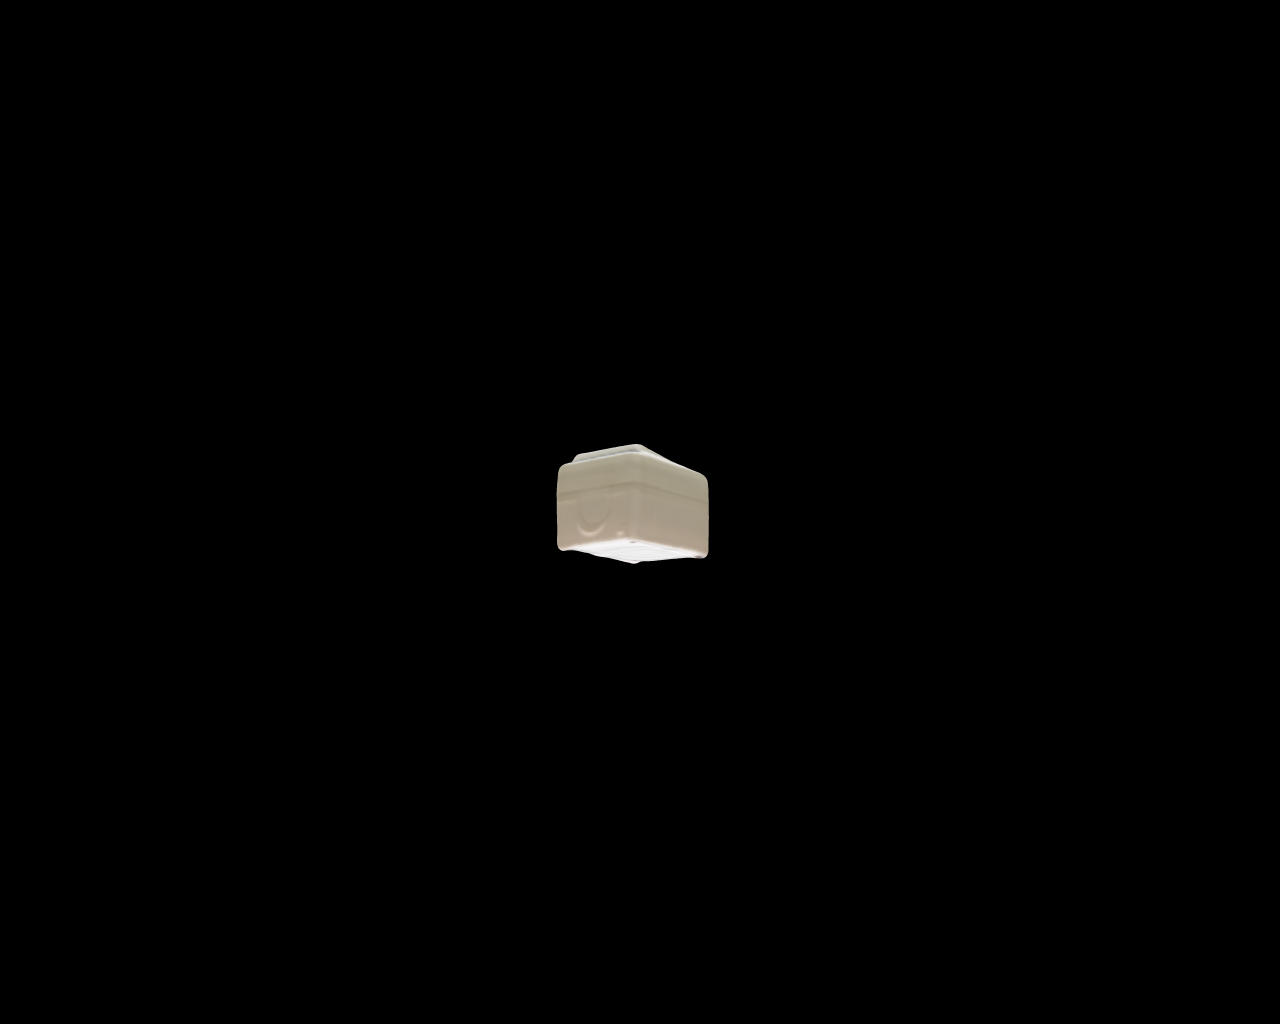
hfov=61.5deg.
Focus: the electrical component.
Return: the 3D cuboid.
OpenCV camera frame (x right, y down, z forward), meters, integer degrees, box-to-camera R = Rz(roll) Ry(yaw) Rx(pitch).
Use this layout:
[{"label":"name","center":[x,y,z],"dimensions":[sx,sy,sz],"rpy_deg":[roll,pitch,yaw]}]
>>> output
[{"label":"electrical component","center":[0.001,-0.003,0.650],"dimensions":[0.061,0.061,0.096],"rpy_deg":[-8,-14,35]}]
